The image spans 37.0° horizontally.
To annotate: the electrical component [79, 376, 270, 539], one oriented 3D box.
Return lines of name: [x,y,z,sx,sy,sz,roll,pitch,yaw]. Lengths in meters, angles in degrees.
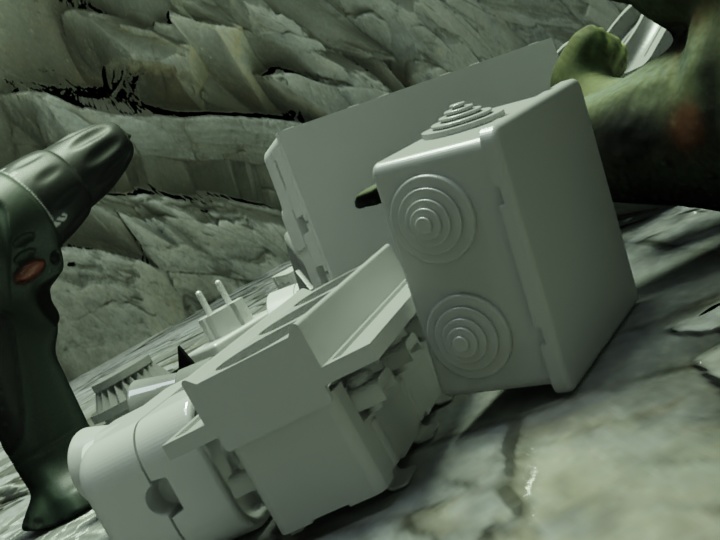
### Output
electrical component: [-0.064,0.073,0.421,0.059,0.053,0.095,-27,4,17]

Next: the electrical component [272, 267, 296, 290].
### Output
electrical component: [-0.028,0.017,0.833,0.050,0.055,0.089,-30,4,-12]

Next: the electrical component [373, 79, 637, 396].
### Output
electrical component: [0.053,-0.012,0.376,0.048,0.099,0.100,-11,13,32]

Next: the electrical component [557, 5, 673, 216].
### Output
electrical component: [0.146,-0.091,0.654,0.105,0.060,0.186,-60,10,-8]

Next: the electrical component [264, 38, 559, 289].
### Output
electrical component: [0.037,-0.047,0.551,0.150,0.089,0.062,-21,0,-14]

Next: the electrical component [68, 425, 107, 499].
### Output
electrical component: [-0.119,0.098,0.582,0.065,0.044,0.044,-22,7,24]

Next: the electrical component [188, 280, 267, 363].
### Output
electrical component: [-0.094,0.045,0.793,0.066,0.076,0.047,-32,5,-38]

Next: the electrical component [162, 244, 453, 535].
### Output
electrical component: [-0.007,0.039,0.387,0.079,0.063,0.121,-28,4,19]

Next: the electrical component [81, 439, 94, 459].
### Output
electrical component: [-0.090,0.086,0.499,0.077,0.044,0.079,-29,4,4]

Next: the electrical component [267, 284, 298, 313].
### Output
electrical component: [-0.025,0.030,0.676,0.047,0.055,0.055,-25,5,12]

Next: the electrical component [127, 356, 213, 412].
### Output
electrical component: [-0.120,0.085,0.737,0.065,0.044,0.044,-23,6,15]

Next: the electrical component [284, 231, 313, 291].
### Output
electrical component: [0.000,0.000,0.615,0.096,0.061,0.061,-23,35,-14]
